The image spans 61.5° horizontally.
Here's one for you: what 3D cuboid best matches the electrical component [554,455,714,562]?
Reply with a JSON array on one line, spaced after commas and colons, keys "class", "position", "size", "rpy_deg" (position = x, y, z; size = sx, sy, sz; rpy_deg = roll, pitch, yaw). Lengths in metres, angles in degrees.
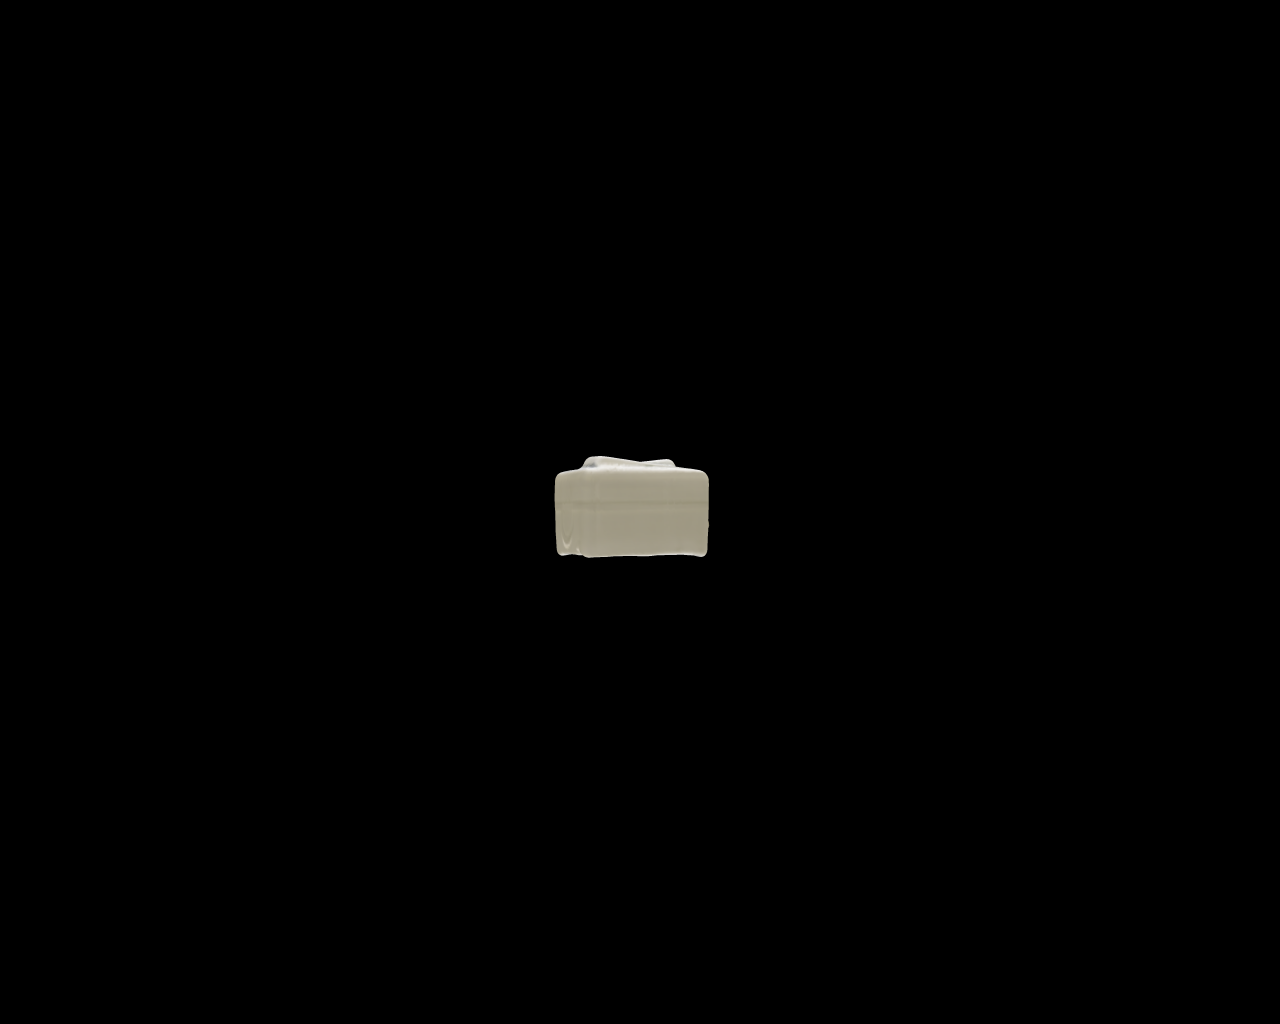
[{"class": "electrical component", "position": [0.001, -0.003, 0.650], "size": [0.096, 0.061, 0.061], "rpy_deg": [0, 0, -21]}]
